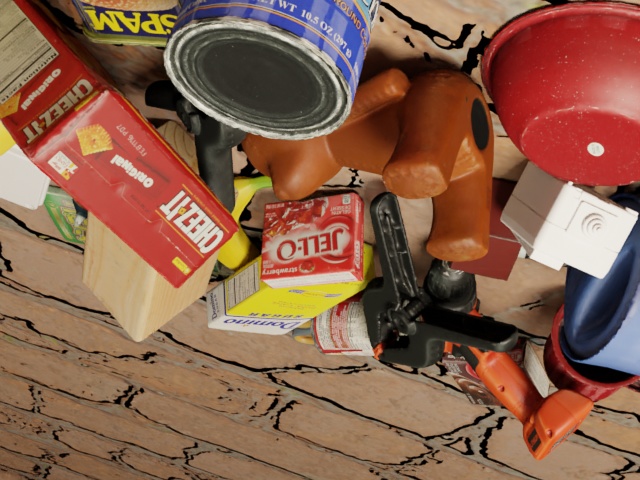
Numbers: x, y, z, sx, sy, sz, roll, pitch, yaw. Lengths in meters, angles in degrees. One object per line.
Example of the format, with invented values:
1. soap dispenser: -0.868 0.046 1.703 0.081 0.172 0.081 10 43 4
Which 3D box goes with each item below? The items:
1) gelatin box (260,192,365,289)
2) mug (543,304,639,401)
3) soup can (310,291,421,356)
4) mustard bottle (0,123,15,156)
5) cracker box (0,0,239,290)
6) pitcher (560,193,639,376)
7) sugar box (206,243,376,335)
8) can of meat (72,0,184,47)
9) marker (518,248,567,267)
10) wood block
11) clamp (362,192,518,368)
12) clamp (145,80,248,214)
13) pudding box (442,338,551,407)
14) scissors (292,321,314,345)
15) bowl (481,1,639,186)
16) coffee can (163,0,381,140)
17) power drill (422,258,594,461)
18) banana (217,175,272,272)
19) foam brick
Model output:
1. gelatin box: -0.006 0.001 0.929 0.089 0.073 0.030 -6 158 21
2. mug: 0.262 0.107 0.980 0.117 0.093 0.081 29 162 11
3. soup can: 0.051 0.086 1.091 0.102 0.068 0.068 -2 149 32
4. mustard bottle: -0.294 -0.126 0.792 0.096 0.058 0.191 52 -179 14
5. cracker box: -0.165 -0.083 0.749 0.214 0.072 0.164 45 177 42
6. pitcher: 0.320 0.056 0.812 0.242 0.145 0.149 16 -163 -9
7. sugar box: -0.033 0.047 1.044 0.093 0.048 0.177 9 152 -30
8. can of meat: -0.117 -0.173 0.681 0.102 0.057 0.084 7 150 17
9. marker: 0.195 0.011 0.912 0.121 0.020 0.020 12 154 9
10. wood block: -0.148 -0.001 0.956 0.090 0.090 0.206 47 152 11
11. clamp: 0.089 0.067 0.936 0.165 0.036 0.210 47 154 18
12. clamp: -0.088 -0.099 0.767 0.120 0.039 0.172 51 152 15
13. pudding box: 0.193 0.144 1.158 0.090 0.039 0.113 1 150 29
14. scissors: 0.022 0.085 1.166 0.096 0.016 0.202 30 151 -27
15. bowl: 0.180 -0.081 0.693 0.162 0.055 0.162 13 155 6
16. coffee can: -0.016 -0.141 0.586 0.103 0.140 0.103 13 155 6
17. power drill: 0.163 0.104 0.975 0.188 0.057 0.184 49 169 21
18. banana: -0.080 -0.009 1.011 0.069 0.037 0.198 15 154 2
19. foam brick: 0.138 -0.009 0.866 0.051 0.053 0.078 13 154 5
